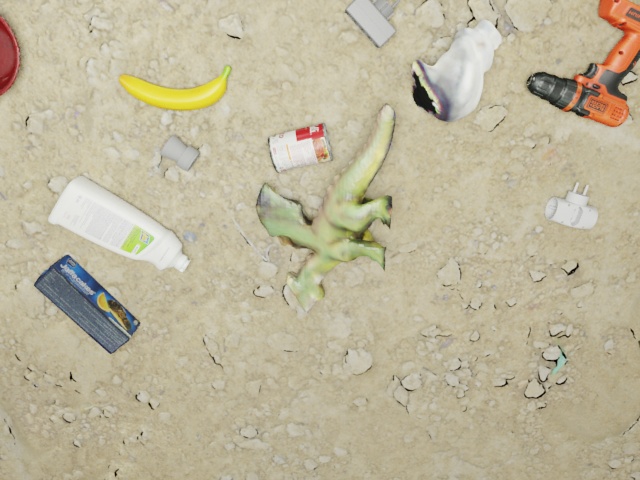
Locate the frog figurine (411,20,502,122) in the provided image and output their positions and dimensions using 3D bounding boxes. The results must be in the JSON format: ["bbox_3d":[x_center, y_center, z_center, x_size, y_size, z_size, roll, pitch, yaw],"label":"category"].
[{"bbox_3d":[0.238,-0.273,0.842,0.159,0.125,0.134,-30,139,1],"label":"frog figurine"}]

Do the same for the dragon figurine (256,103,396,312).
[{"bbox_3d":[0.003,-0.045,0.902,0.243,0.125,0.402,4,118,7],"label":"dragon figurine"}]
